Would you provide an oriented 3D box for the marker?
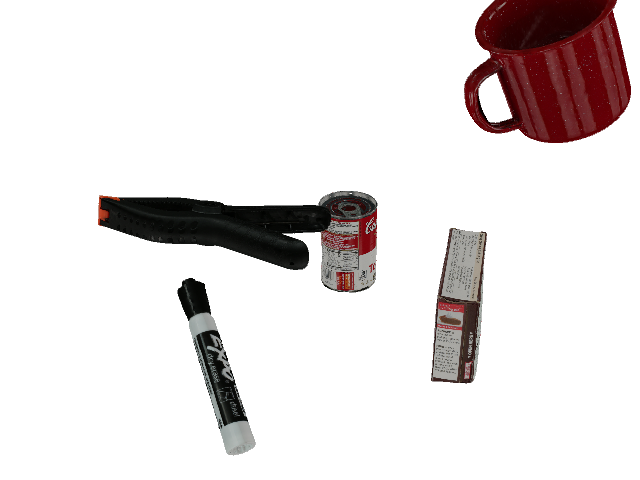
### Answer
[{"bbox_3d":[-0.068,0.078,0.682,0.020,0.121,0.020,-17,-26,-9],"label":"marker"}]

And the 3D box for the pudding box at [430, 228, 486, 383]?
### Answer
[{"bbox_3d":[0.121,0.056,0.927,0.039,0.090,0.113,4,32,8],"label":"pudding box"}]

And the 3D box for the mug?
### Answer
[{"bbox_3d":[0.149,-0.113,0.712,0.117,0.081,0.093,-33,36,-7],"label":"mug"}]

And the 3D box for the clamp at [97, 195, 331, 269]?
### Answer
[{"bbox_3d":[-0.095,-0.012,0.937,0.210,0.036,0.164,5,13,-1],"label":"clamp"}]

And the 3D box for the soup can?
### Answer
[{"bbox_3d":[0.032,0.002,1.252,0.068,0.102,0.068,-1,29,0],"label":"soup can"}]
